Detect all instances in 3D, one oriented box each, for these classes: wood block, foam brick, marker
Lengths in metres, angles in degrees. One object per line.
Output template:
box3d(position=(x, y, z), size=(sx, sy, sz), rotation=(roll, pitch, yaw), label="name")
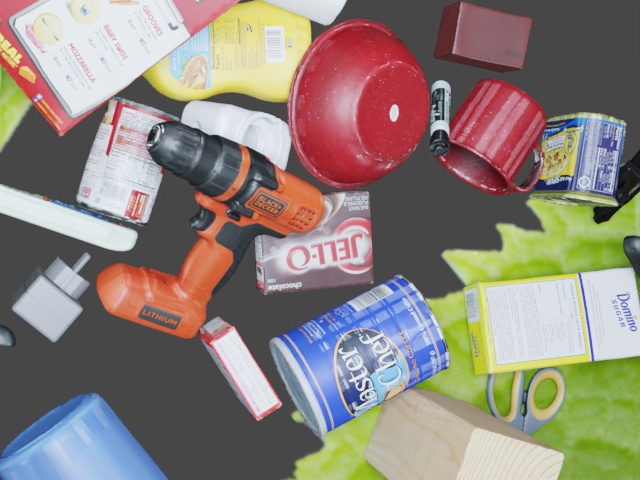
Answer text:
box3d(position=(0.125, 0.201, 0.985), size=(0.090, 0.206, 0.090), rotation=(20, 89, -16), label="wood block")
box3d(position=(0.159, -0.197, 1.045), size=(0.078, 0.051, 0.053), rotation=(10, 93, -16), label="foam brick")
box3d(position=(0.114, -0.115, 1.009), size=(0.020, 0.121, 0.020), rotation=(3, 126, 5), label="marker")

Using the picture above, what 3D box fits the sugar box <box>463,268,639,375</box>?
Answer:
box3d(position=(0.239, 0.082, 1.085), size=(0.176, 0.048, 0.093), rotation=(-4, 82, -17), label="sugar box")

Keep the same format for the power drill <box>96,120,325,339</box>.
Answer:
box3d(position=(-0.112, -0.006, 0.925), size=(0.184, 0.057, 0.188), rotation=(26, 117, -38), label="power drill")

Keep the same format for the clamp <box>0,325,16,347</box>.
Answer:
box3d(position=(-0.368, 0.090, 0.929), size=(0.171, 0.039, 0.120), rotation=(34, 79, -10), label="clamp")

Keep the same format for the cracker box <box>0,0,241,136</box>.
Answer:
box3d(position=(-0.179, -0.214, 0.871), size=(0.214, 0.072, 0.164), rotation=(-34, 107, 14), label="cracker box")

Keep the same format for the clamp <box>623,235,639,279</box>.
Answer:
box3d(position=(0.374, 0.055, 1.114), size=(0.164, 0.036, 0.210), rotation=(-38, 119, -41), label="clamp")

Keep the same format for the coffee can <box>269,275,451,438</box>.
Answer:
box3d(position=(0.037, 0.109, 1.008), size=(0.140, 0.103, 0.103), rotation=(-27, 101, -12), label="coffee can")

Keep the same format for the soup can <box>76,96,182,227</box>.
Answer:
box3d(position=(-0.172, -0.070, 0.955), size=(0.068, 0.069, 0.102), rotation=(18, 90, -16), label="soup can")

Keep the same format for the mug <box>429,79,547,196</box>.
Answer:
box3d(position=(0.175, -0.095, 1.040), size=(0.117, 0.093, 0.081), rotation=(38, 78, -21), label="mug")

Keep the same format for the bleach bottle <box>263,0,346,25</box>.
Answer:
box3d(position=(-0.088, -0.279, 0.932), size=(0.250, 0.068, 0.102), rotation=(20, 71, -12), label="bleach bottle")

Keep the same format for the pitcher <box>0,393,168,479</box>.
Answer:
box3d(position=(-0.184, 0.266, 0.955), size=(0.149, 0.145, 0.243), rotation=(-37, 99, -23), label="pitcher")

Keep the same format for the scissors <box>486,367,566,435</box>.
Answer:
box3d(position=(0.214, 0.216, 1.110), size=(0.096, 0.016, 0.202), rotation=(-6, 96, -15), label="scissors")

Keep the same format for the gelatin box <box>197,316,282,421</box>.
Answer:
box3d(position=(-0.075, 0.118, 0.993), size=(0.030, 0.073, 0.089), rotation=(-33, 102, -11), label="gelatin box")

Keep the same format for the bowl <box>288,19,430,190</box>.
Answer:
box3d(position=(0.050, -0.122, 0.988), size=(0.161, 0.055, 0.162), rotation=(-12, 110, -36), label="bowl")

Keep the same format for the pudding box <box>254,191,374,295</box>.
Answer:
box3d(position=(-0.007, 0.001, 1.021), size=(0.113, 0.039, 0.090), rotation=(-5, 96, -15), label="pudding box")

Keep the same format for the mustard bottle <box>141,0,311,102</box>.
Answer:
box3d(position=(-0.106, -0.174, 0.970), size=(0.191, 0.058, 0.096), rotation=(-2, 90, -15), label="mustard bottle")

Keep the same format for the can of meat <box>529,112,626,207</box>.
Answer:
box3d(position=(0.255, -0.078, 1.055), size=(0.057, 0.102, 0.084), rotation=(9, 89, -16), label="can of meat")
